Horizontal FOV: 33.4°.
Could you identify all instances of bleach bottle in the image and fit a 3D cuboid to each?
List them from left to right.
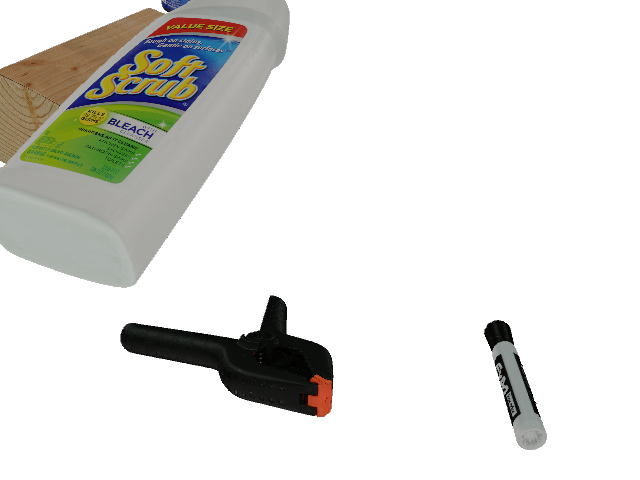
[{"bbox_3d":[-0.094,-0.089,0.650,0.103,0.250,0.068,16,-36,18],"label":"bleach bottle"}]

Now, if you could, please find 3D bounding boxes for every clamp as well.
[{"bbox_3d":[-0.048,0.093,0.903,0.164,0.036,0.210,-14,22,-39],"label":"clamp"}]

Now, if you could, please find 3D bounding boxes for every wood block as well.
[{"bbox_3d":[-0.198,-0.137,1.003,0.090,0.091,0.205,27,39,22],"label":"wood block"}]

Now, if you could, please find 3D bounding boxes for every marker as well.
[{"bbox_3d":[0.128,0.092,0.713,0.020,0.020,0.121,0,31,-3],"label":"marker"}]

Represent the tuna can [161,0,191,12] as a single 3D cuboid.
[{"bbox_3d":[-0.081,-0.194,0.832,0.086,0.034,0.086,8,23,-3],"label":"tuna can"}]
